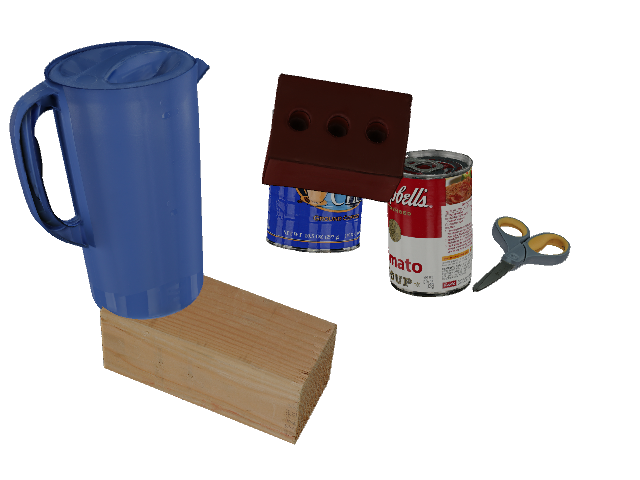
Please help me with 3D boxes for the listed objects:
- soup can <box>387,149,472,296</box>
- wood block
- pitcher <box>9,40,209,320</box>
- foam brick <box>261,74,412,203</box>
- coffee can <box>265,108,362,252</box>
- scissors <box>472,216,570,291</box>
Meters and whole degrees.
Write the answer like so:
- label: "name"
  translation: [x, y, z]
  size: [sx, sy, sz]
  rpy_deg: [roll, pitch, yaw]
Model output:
- label: "soup can"
  translation: [0.087, -0.014, 0.850]
  size: [0.068, 0.102, 0.068]
  rpy_deg: [-2, 21, 1]
- label: "wood block"
  translation: [-0.098, 0.102, 1.029]
  size: [0.206, 0.090, 0.090]
  rpy_deg: [20, 45, 13]
- label: "pitcher"
  translation: [-0.179, -0.050, 0.975]
  size: [0.149, 0.243, 0.145]
  rpy_deg: [3, 28, 8]
- label: "foam brick"
  translation: [0.008, -0.058, 0.613]
  size: [0.078, 0.053, 0.051]
  rpy_deg: [8, -14, -2]
- label: "coffee can"
  translation: [-0.004, -0.066, 1.134]
  size: [0.103, 0.140, 0.103]
  rpy_deg: [4, 12, -1]
- label: "scissors"
  translation: [0.191, 0.011, 1.135]
  size: [0.201, 0.016, 0.096]
  rpy_deg: [-12, 38, -44]
